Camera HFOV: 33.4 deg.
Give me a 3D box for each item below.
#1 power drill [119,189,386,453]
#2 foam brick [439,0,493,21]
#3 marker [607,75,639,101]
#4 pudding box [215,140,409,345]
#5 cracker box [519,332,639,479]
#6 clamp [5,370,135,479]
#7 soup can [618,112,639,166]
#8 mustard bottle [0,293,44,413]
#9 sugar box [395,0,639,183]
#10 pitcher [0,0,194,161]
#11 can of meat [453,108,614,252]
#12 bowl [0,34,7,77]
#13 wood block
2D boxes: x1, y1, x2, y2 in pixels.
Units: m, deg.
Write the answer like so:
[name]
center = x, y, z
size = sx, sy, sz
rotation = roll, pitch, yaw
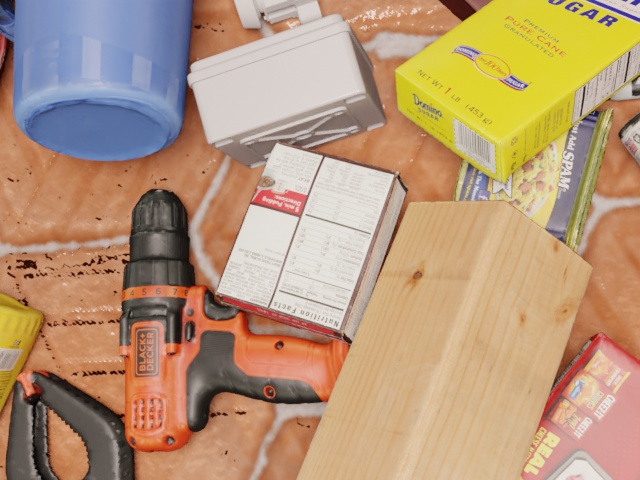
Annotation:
[power drill]
center = -0.046, 0.050, 0.728
size = 0.188, 0.057, 0.184
rotation = -4, 79, 14
[foam brick]
center = 0.104, -0.185, 0.728
size = 0.053, 0.051, 0.078
rotation = -44, 77, 2
[marker]
center = 0.225, -0.104, 0.706
size = 0.121, 0.020, 0.020
rotation = -5, 81, 11
[pudding box]
center = -0.005, 0.001, 0.681
size = 0.090, 0.039, 0.113
rotation = 17, 79, 17
[cracker box]
center = 0.206, 0.184, 0.645
size = 0.214, 0.072, 0.164
rotation = 38, 94, 13
[clamp]
center = -0.151, 0.183, 0.741
size = 0.164, 0.036, 0.210
rotation = -22, 78, 8
[soup can]
center = 0.243, -0.042, 0.669
size = 0.068, 0.068, 0.102
rotation = -32, 76, 6
[mustard bottle]
center = -0.264, 0.128, 0.743
size = 0.058, 0.096, 0.191
rotation = 23, 88, 14
[sugar box]
center = 0.142, -0.119, 0.672
size = 0.176, 0.048, 0.093
rotation = -39, 58, -16
[pitcher]
center = -0.153, -0.180, 0.723
size = 0.144, 0.149, 0.243
rotation = 7, 69, -22
[can of meat]
center = 0.137, -0.044, 0.699
size = 0.084, 0.057, 0.102
rotation = 15, 85, 16
[bowl]
center = -0.299, -0.143, 0.809
size = 0.162, 0.055, 0.162
rotation = -2, 82, 12
[wood block]
center = 0.073, 0.087, 0.640
size = 0.091, 0.090, 0.206
rotation = 2, 64, 54
